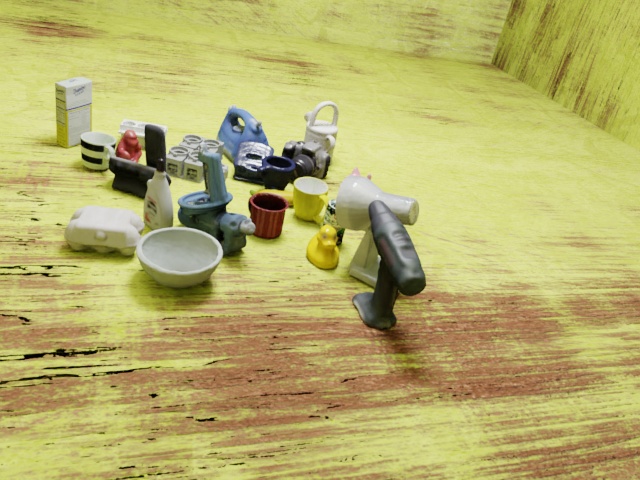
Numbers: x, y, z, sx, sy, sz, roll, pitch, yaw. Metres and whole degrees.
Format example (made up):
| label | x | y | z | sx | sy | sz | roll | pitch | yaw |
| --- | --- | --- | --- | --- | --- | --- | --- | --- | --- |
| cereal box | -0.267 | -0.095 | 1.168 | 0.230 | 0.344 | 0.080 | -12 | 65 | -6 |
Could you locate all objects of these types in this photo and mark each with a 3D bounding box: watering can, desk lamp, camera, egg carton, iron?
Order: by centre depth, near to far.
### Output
| label | x | y | z | sx | sy | sz | roll | pitch | yaw |
| --- | --- | --- | --- | --- | --- | --- | --- | --- | --- |
| egg carton | -0.447 | -0.019 | 1.194 | 0.150 | 0.069 | 0.107 | 6 | 31 | -11 |
| desk lamp | 0.126 | -0.019 | 1.267 | 0.202 | 0.213 | 0.118 | 27 | 34 | 22 |
| camera | -0.056 | -0.232 | 1.659 | 0.143 | 0.101 | 0.137 | 22 | 32 | 15 |
| iron | -0.240 | -0.333 | 1.716 | 0.119 | 0.141 | 0.257 | -11 | 38 | -34 |
| watering can | -0.001 | -0.336 | 1.759 | 0.172 | 0.194 | 0.101 | 31 | 36 | 29 |

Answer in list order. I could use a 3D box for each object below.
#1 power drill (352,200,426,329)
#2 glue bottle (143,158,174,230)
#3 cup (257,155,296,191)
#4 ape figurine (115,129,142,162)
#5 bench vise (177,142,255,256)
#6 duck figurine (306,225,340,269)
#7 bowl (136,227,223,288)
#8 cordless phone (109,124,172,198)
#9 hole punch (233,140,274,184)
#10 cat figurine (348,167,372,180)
| label | x | y | z | sx | sy | sz | roll | pitch | yaw |
| --- | --- | --- | --- | --- | --- | --- | --- | --- | --- |
| power drill | 0.129 | 0.059 | 1.144 | 0.076 | 0.208 | 0.229 | -1 | 33 | -22 |
| glue bottle | -0.355 | -0.101 | 1.261 | 0.078 | 0.173 | 0.037 | 30 | 35 | 27 |
| cup | -0.125 | -0.165 | 1.528 | 0.091 | 0.095 | 0.118 | 33 | 36 | 30 |
| ape figurine | -0.508 | -0.249 | 1.527 | 0.076 | 0.092 | 0.078 | 29 | 34 | 25 |
| bench vise | -0.216 | -0.092 | 1.253 | 0.207 | 0.220 | 0.122 | 19 | 31 | 11 |
| duck figurine | 0.012 | 0.005 | 1.310 | 0.078 | 0.086 | 0.104 | 2 | 32 | -17 |
| bowl | -0.281 | 0.046 | 1.143 | 0.167 | 0.075 | 0.167 | 9 | 31 | -5 |
| cordless phone | -0.436 | -0.206 | 1.391 | 0.147 | 0.185 | 0.094 | 15 | 31 | 4 |
| hole punch | -0.183 | -0.217 | 1.596 | 0.108 | 0.091 | 0.101 | 10 | 31 | -5 |
| cat figurine | 0.102 | -0.144 | 1.556 | 0.067 | 0.118 | 0.128 | 30 | 35 | 26 |
